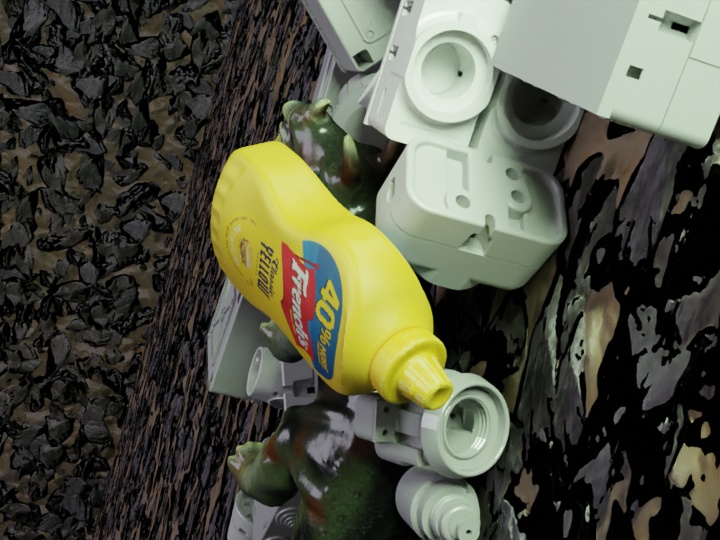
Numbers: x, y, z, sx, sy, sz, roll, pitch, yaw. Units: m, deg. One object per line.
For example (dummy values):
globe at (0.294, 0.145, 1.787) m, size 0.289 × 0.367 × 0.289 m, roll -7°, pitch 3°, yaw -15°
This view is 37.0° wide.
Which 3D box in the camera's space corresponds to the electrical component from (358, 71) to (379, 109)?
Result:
electrical component at (0.054, -0.146, 0.775) m, size 0.108 × 0.060 × 0.108 m, roll -53°, pitch 7°, yaw 9°

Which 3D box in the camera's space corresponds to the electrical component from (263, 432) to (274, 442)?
electrical component at (-0.070, 0.167, 0.985) m, size 0.062 × 0.048 × 0.048 m, roll -61°, pitch 20°, yaw 22°

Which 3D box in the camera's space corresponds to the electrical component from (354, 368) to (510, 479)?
electrical component at (0.045, 0.084, 0.599) m, size 0.057 × 0.078 × 0.058 m, roll 5°, pitch 92°, yaw 55°

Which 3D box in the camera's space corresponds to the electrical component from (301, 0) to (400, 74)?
electrical component at (0.011, -0.230, 0.863) m, size 0.109 × 0.108 × 0.056 m, roll -33°, pitch 18°, yaw -7°

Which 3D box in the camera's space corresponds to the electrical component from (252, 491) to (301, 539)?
electrical component at (-0.056, 0.187, 0.904) m, size 0.099 × 0.048 × 0.099 m, roll -94°, pitch 23°, yaw -49°

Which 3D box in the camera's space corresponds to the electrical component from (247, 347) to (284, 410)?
electrical component at (-0.049, 0.090, 0.911) m, size 0.079 × 0.077 × 0.044 m, roll 137°, pitch 144°, yaw -63°

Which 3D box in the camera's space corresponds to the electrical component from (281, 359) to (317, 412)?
electrical component at (-0.030, 0.096, 0.838) m, size 0.053 × 0.059 × 0.095 m, roll 98°, pitch 168°, yaw -73°

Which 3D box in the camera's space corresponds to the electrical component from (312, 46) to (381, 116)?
electrical component at (0.008, -0.181, 0.960) m, size 0.057 × 0.078 × 0.113 m, roll -137°, pitch 62°, yaw -76°

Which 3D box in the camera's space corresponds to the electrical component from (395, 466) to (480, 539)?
electrical component at (0.047, 0.134, 0.598) m, size 0.078 × 0.040 × 0.040 m, roll -162°, pitch 86°, yaw -75°

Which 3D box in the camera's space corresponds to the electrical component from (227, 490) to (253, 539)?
electrical component at (-0.092, 0.231, 0.982) m, size 0.055 × 0.055 × 0.047 m, roll -99°, pitch 24°, yaw -56°

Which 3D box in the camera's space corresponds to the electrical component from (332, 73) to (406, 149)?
electrical component at (0.017, -0.119, 0.870) m, size 0.051 × 0.080 × 0.080 m, roll -90°, pitch 20°, yaw -57°

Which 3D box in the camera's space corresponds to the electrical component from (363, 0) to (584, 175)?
electrical component at (0.084, -0.153, 0.606) m, size 0.060 × 0.105 × 0.186 m, roll -126°, pitch 52°, yaw -71°

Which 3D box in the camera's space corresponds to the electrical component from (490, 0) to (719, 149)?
electrical component at (0.126, -0.120, 0.509) m, size 0.150 × 0.062 × 0.089 m, roll -120°, pitch 46°, yaw -69°

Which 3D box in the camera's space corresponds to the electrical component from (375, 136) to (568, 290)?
electrical component at (0.059, -0.028, 0.600) m, size 0.059 × 0.095 × 0.053 m, roll 123°, pitch 156°, yaw -50°

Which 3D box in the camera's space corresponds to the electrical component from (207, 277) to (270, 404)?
electrical component at (-0.100, 0.047, 0.984) m, size 0.108 × 0.056 × 0.108 m, roll -108°, pitch 36°, yaw -63°
